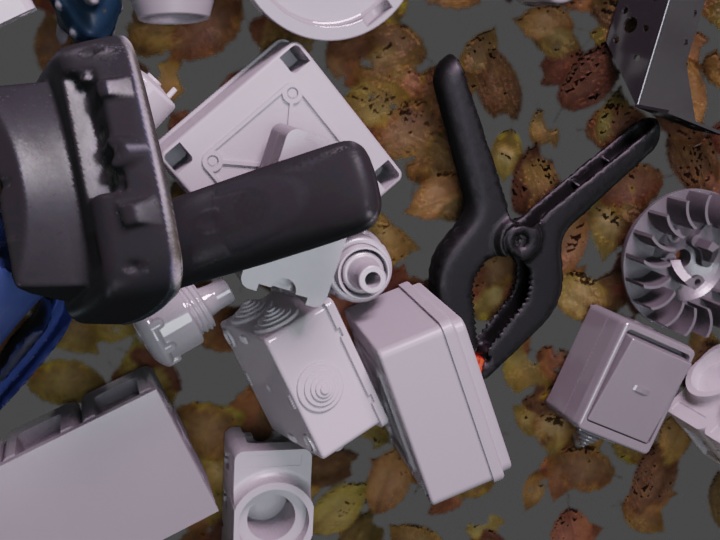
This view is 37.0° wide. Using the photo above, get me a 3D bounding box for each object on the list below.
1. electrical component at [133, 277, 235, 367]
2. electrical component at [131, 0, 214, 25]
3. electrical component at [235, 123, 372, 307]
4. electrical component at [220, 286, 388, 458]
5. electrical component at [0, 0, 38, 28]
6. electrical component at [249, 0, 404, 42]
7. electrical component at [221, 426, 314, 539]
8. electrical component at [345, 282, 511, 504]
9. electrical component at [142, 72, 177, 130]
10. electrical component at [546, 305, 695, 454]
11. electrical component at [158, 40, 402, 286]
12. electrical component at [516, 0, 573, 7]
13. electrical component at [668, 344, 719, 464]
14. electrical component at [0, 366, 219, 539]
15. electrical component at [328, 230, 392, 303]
[{"bbox_3d":[-0.108,0.027,0.667,0.062,0.048,0.048,-30,107,-14],"label":"electrical component"},{"bbox_3d":[-0.110,-0.173,0.625,0.066,0.048,0.055,-4,94,-14],"label":"electrical component"},{"bbox_3d":[-0.036,-0.032,0.606,0.050,0.056,0.089,17,97,-17],"label":"electrical component"},{"bbox_3d":[-0.037,0.062,0.664,0.048,0.100,0.099,-31,107,-21],"label":"electrical component"},{"bbox_3d":[-0.234,-0.151,0.593,0.089,0.050,0.055,-28,107,-8],"label":"electrical component"},{"bbox_3d":[-0.025,-0.190,0.635,0.108,0.060,0.108,-3,102,-14],"label":"electrical component"},{"bbox_3d":[-0.061,0.153,0.697,0.050,0.056,0.089,0,101,-15],"label":"electrical component"},{"bbox_3d":[0.040,0.074,0.681,0.056,0.108,0.108,-22,106,-7],"label":"electrical component"},{"bbox_3d":[-0.145,-0.087,0.635,0.040,0.040,0.078,43,89,-18],"label":"electrical component"},{"bbox_3d":[0.178,0.082,0.744,0.062,0.061,0.096,23,94,-18],"label":"electrical component"},{"bbox_3d":[-0.050,-0.066,0.656,0.109,0.056,0.108,-41,108,-4],"label":"electrical component"},{"bbox_3d":[0.114,-0.215,0.667,0.054,0.059,0.095,-23,106,-9],"label":"electrical component"},{"bbox_3d":[0.289,0.101,0.730,0.089,0.150,0.061,-43,109,-3],"label":"electrical component"},{"bbox_3d":[-0.176,0.134,0.660,0.150,0.062,0.089,-26,106,-8],"label":"electrical component"},{"bbox_3d":[0.000,0.000,0.679,0.048,0.062,0.048,-3,102,-14],"label":"electrical component"}]
